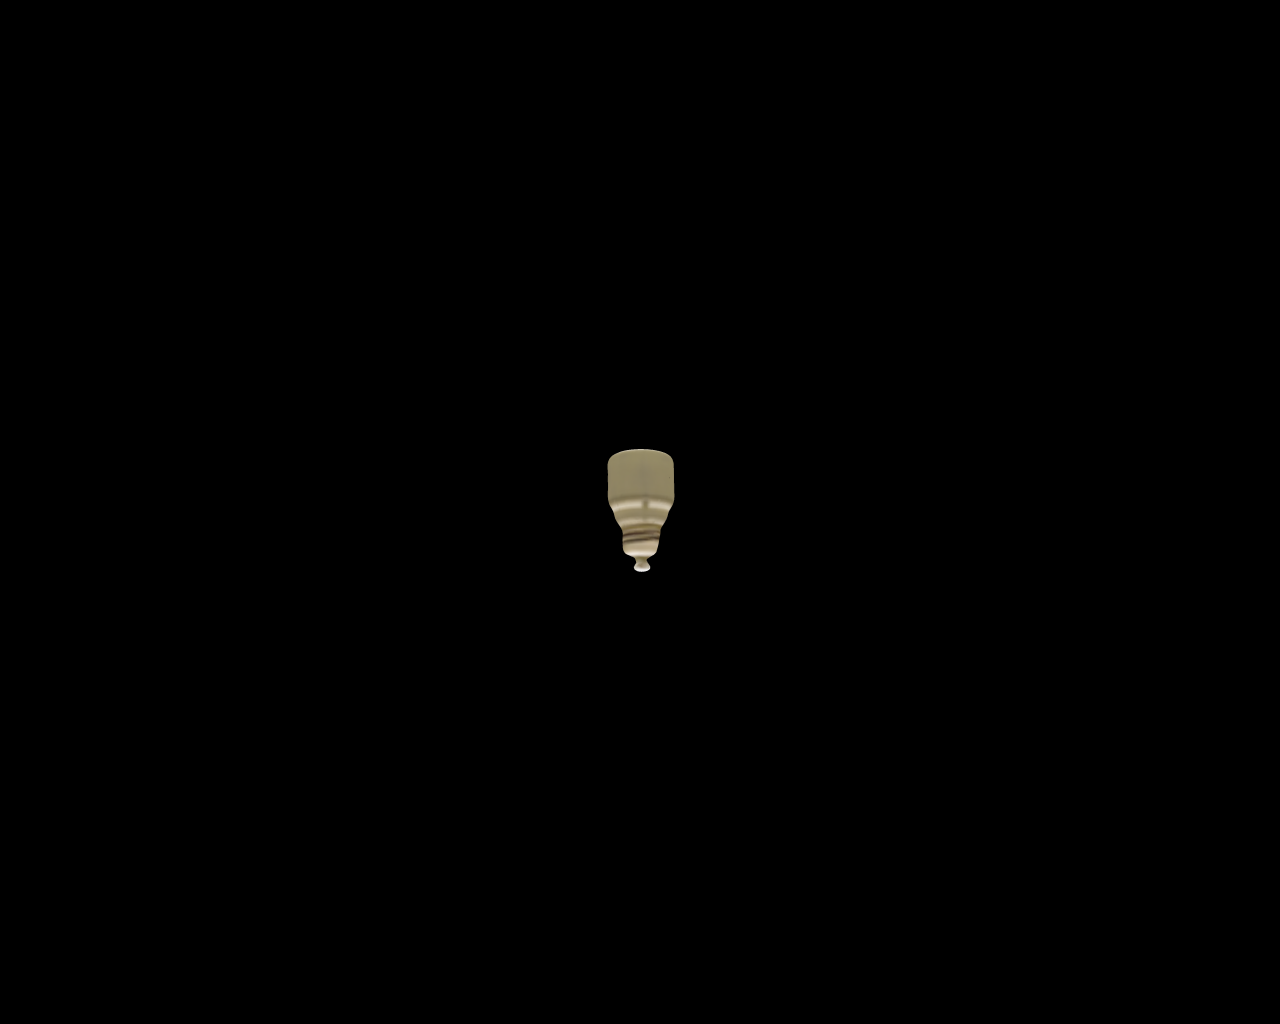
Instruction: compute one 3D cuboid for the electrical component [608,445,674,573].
[{"bbox_3d":[0.001,-0.003,0.650,0.040,0.078,0.040,0,-11,0],"label":"electrical component"}]
